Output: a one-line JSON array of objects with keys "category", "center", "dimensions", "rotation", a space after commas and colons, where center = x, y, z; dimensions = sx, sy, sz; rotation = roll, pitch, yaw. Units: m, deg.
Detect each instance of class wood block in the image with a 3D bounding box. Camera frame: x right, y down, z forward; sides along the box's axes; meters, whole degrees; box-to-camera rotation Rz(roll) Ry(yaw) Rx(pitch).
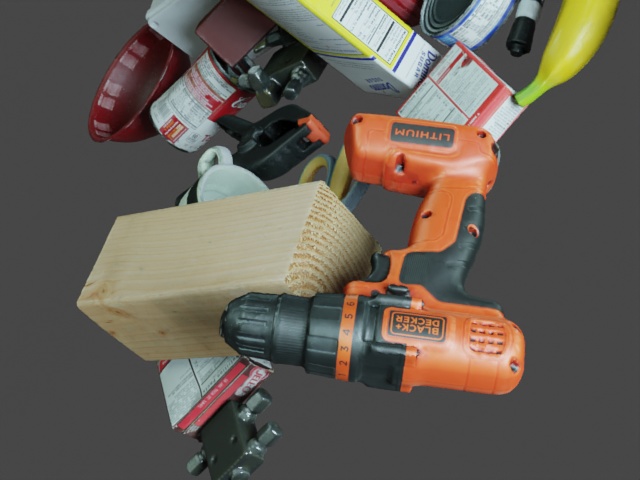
[{"category": "wood block", "center": [-0.070, 0.029, 0.805], "dimensions": [0.207, 0.090, 0.090], "rotation": [-8, 50, 36]}]

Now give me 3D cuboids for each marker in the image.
[{"category": "marker", "center": [0.161, -0.189, 0.792], "dimensions": [0.020, 0.020, 0.121], "rotation": [-4, 61, 51]}]

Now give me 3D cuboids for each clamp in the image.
[{"category": "clamp", "center": [-0.058, -0.090, 0.981], "dimensions": [0.172, 0.039, 0.120], "rotation": [-18, 47, 36]}]

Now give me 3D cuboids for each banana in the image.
[{"category": "banana", "center": [0.179, -0.185, 0.743], "dimensions": [0.070, 0.037, 0.197], "rotation": [-2, 61, 36]}]

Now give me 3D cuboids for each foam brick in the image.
[{"category": "foam brick", "center": [-0.072, -0.209, 1.005], "dimensions": [0.078, 0.051, 0.053], "rotation": [-42, 16, 17]}]

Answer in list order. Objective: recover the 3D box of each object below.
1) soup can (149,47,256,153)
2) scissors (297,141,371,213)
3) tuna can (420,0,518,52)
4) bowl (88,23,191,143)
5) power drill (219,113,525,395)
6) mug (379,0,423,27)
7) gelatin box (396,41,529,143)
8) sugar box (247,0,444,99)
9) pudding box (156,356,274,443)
[{"category": "soup can", "center": [-0.115, -0.143, 1.071], "dimensions": [0.102, 0.068, 0.068], "rotation": [-40, 38, 27]}, {"category": "scissors", "center": [-0.006, 0.001, 0.862], "dimensions": [0.096, 0.016, 0.201], "rotation": [1, 65, 55]}, {"category": "tuna can", "center": [0.117, -0.188, 0.823], "dimensions": [0.086, 0.033, 0.086], "rotation": [-45, 30, 35]}, {"category": "bowl", "center": [-0.193, -0.169, 1.204], "dimensions": [0.162, 0.055, 0.162], "rotation": [-33, 41, 34]}, {"category": "power drill", "center": [0.040, 0.007, 0.683], "dimensions": [0.057, 0.184, 0.187], "rotation": [93, -174, -57]}, {"category": "mug", "center": [0.063, -0.240, 0.903], "dimensions": [0.093, 0.081, 0.117], "rotation": [-42, 37, 23]}, {"category": "gelatin box", "center": [0.103, -0.096, 0.785], "dimensions": [0.073, 0.030, 0.089], "rotation": [-50, 34, 15]}, {"category": "sugar box", "center": [0.010, -0.174, 0.834], "dimensions": [0.093, 0.176, 0.048], "rotation": [22, 83, 56]}, {"category": "pudding box", "center": [-0.090, 0.095, 0.877], "dimensions": [0.090, 0.039, 0.113], "rotation": [-45, 38, 16]}]
